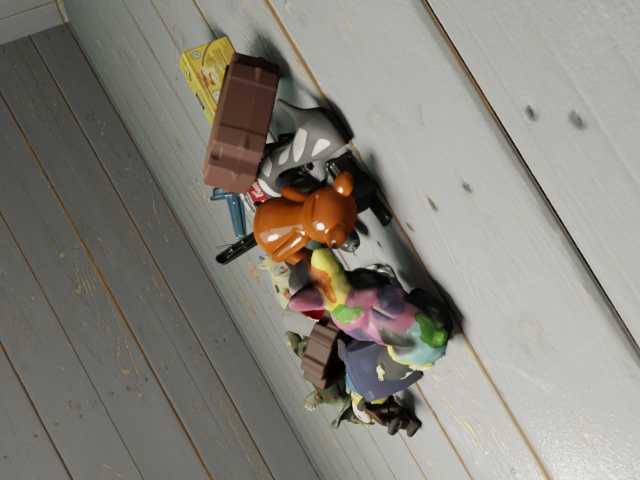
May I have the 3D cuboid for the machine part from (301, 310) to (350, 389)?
[{"bbox_3d":[0.029,0.199,1.041,0.056,0.179,0.179,23,145,24],"label":"machine part"}]

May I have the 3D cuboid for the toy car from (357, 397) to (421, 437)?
[{"bbox_3d":[0.140,0.344,1.063,0.089,0.053,0.202,34,175,32],"label":"toy car"}]

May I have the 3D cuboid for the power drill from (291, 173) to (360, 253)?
[{"bbox_3d":[-0.002,-0.003,0.988,0.232,0.086,0.207,50,163,34],"label":"power drill"}]

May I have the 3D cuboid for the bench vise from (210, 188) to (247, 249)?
[{"bbox_3d":[-0.204,-0.101,1.282,0.224,0.129,0.240,-176,76,-77],"label":"bench vise"}]

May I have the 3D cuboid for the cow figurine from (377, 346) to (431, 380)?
[{"bbox_3d":[0.138,0.176,0.849,0.068,0.098,0.167,61,163,22],"label":"cow figurine"}]

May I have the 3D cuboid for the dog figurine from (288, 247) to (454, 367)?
[{"bbox_3d":[0.059,0.087,0.731,0.192,0.108,0.219,27,180,45],"label":"dog figurine"}]

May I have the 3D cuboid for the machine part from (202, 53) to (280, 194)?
[{"bbox_3d":[-0.136,-0.188,0.895,0.201,0.087,0.201,160,122,-72],"label":"machine part"}]

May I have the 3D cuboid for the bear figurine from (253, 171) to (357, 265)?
[{"bbox_3d":[-0.004,-0.027,0.793,0.196,0.132,0.120,-9,72,42],"label":"bear figurine"}]

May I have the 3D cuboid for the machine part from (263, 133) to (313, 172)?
[{"bbox_3d":[-0.067,-0.159,0.988,0.139,0.039,0.084,9,135,54],"label":"machine part"}]

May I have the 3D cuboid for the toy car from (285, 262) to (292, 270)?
[{"bbox_3d":[-0.048,0.033,1.202,0.073,0.056,0.201,52,162,8],"label":"toy car"}]

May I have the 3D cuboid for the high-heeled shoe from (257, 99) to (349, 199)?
[{"bbox_3d":[-0.024,-0.116,0.860,0.145,0.086,0.248,39,148,22],"label":"high-heeled shoe"}]

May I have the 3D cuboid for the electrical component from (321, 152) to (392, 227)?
[{"bbox_3d":[0.053,-0.064,0.802,0.119,0.048,0.074,58,162,15],"label":"electrical component"}]

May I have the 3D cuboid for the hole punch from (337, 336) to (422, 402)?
[{"bbox_3d":[0.111,0.221,0.971,0.092,0.116,0.142,5,122,59],"label":"hole punch"}]

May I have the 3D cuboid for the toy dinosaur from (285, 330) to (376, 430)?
[{"bbox_3d":[0.010,0.322,1.388,0.192,0.131,0.404,-24,91,59],"label":"toy dinosaur"}]

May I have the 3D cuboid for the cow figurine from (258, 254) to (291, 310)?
[{"bbox_3d":[-0.089,0.100,1.369,0.127,0.085,0.194,44,159,34],"label":"cow figurine"}]

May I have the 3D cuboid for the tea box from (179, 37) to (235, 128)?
[{"bbox_3d":[-0.187,-0.288,1.033,0.169,0.098,0.068,64,161,-4],"label":"tea box"}]

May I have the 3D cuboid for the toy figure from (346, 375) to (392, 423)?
[{"bbox_3d":[0.105,0.317,1.171,0.082,0.089,0.180,-79,-21,-69],"label":"toy figure"}]

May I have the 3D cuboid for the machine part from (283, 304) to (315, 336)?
[{"bbox_3d":[-0.008,0.184,1.219,0.243,0.079,0.079,5,123,52],"label":"machine part"}]
